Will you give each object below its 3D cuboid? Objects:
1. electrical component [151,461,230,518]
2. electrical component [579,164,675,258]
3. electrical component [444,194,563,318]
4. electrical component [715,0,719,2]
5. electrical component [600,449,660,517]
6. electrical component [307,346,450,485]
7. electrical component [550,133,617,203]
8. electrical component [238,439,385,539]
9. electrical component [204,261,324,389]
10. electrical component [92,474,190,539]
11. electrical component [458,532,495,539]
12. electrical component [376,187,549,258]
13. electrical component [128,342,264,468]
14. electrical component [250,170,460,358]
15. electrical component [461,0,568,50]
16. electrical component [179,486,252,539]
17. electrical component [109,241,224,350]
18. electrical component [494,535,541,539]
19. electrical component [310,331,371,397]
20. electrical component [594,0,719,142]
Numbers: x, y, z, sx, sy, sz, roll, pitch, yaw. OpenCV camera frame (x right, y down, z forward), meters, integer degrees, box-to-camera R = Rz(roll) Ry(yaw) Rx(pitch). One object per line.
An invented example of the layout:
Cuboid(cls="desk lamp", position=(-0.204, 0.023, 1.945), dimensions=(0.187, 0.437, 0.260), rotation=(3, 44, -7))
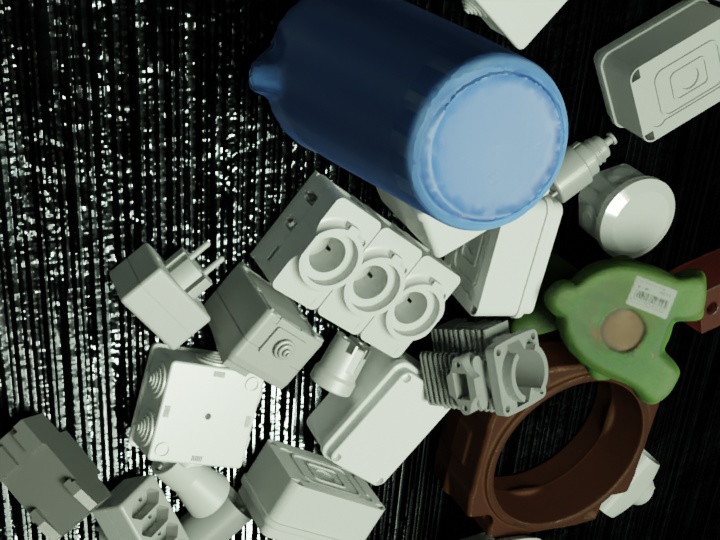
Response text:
Cuboid(cls="electrical component", position=(-0.149, 0.179, 0.932), dimensions=(0.044, 0.044, 0.065), rotation=(-39, 123, -1))
Cuboid(cls="electrical component", position=(0.242, -0.054, 0.983), dimensions=(0.080, 0.051, 0.080), rotation=(-12, 122, -20))
Cuboid(cls="electrical component", position=(0.121, -0.023, 0.925), dimensions=(0.057, 0.078, 0.113), rotation=(1, 117, -24))
Cuboid(cls="electrical component", position=(0.285, -0.249, 0.855), dimensions=(0.109, 0.108, 0.056), rotation=(12, 109, -31))
Cuboid(cls="electrical component", position=(0.296, 0.234, 1.182), dimensions=(0.079, 0.044, 0.077), rotation=(33, 100, -36))
Cuboid(cls="electrical component", position=(0.018, 0.130, 0.976), dimensions=(0.113, 0.057, 0.078), rotation=(-49, 127, 6))
Cuboid(cls="electrical component", position=(0.191, -0.093, 0.942), dimensions=(0.078, 0.040, 0.040), rotation=(-37, 127, -3))
Cuboid(cls="electrical component", position=(-0.045, 0.209, 0.977), dimensions=(0.113, 0.078, 0.057), rotation=(25, 102, -35))
Cuboid(cls="electrical component", position=(-0.079, 0.050, 0.856), dimensions=(0.062, 0.096, 0.061), rotation=(35, 99, -37))
Cuboid(cls="electrical component", position=(-0.198, 0.226, 0.924), dimensions=(0.047, 0.076, 0.083), rotation=(-44, 113, -52))
Cuboid(cls="electrical component", position=(0.111, 0.367, 1.156), dimensions=(0.089, 0.061, 0.150), rotation=(-12, 122, -20))
Cuboid(cls="electrical component", position=(0.075, -0.078, 0.851), dimensions=(0.109, 0.108, 0.056), rotation=(-31, 129, -8))
Cuboid(cls="electrical component", position=(-0.133, 0.113, 0.883), dimensions=(0.100, 0.048, 0.099), rotation=(12, 96, -31))
Cuboid(cls="electrical component", position=(0.000, 0.000, 0.888), dimensions=(0.150, 0.061, 0.089), rotation=(32, 100, -36))
Cuboid(cls="electrical component", position=(0.117, -0.233, 0.819), dimensions=(0.099, 0.048, 0.100), rotation=(-48, 127, 6))
Cuboid(cls="electrical component", position=(-0.141, 0.233, 0.965), dimensions=(0.081, 0.043, 0.043), rotation=(-41, 127, 1))
Cuboid(cls="electrical component", position=(-0.141, 0.009, 0.833), dimensions=(0.077, 0.047, 0.065), rotation=(-40, 127, -1))
Cuboid(cls="electrical component", position=(0.145, 0.295, 1.064), dimensions=(0.080, 0.051, 0.080), rotation=(-9, 157, -4))
Cuboid(cls="electrical component", position=(-0.016, 0.082, 0.943), dimensions=(0.040, 0.040, 0.046), rotation=(23, 99, -34))
Cuboid(cls="electrical component", position=(0.265, -0.173, 0.922), dimensions=(0.113, 0.057, 0.078), rotation=(-31, 127, -7))
